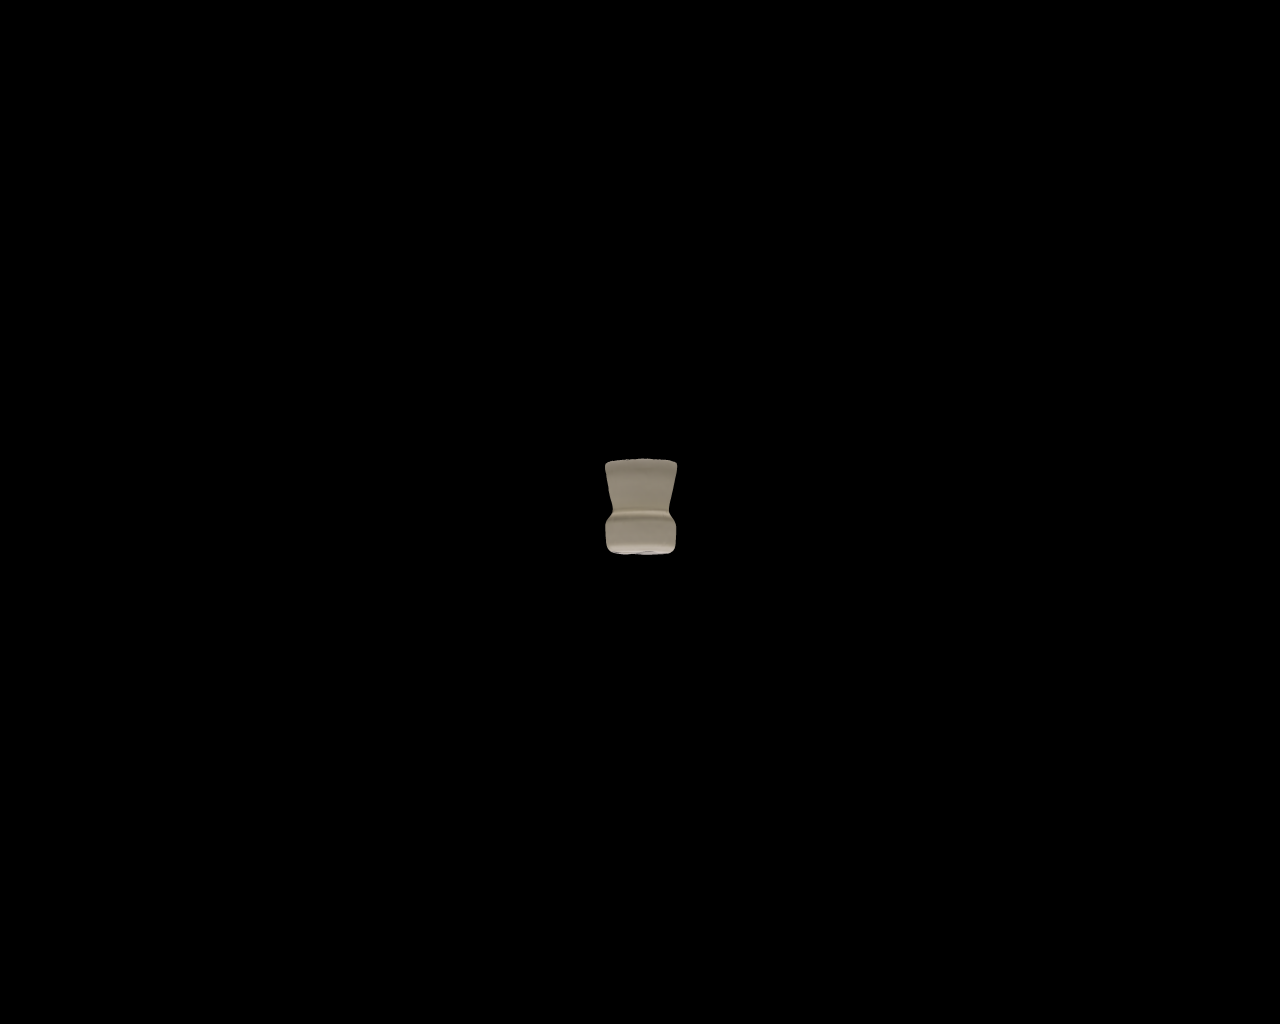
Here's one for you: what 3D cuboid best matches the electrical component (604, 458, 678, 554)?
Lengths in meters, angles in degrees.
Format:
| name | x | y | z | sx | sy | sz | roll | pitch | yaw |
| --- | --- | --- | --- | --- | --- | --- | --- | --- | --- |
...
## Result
| name | x | y | z | sx | sy | sz | roll | pitch | yaw |
| --- | --- | --- | --- | --- | --- | --- | --- | --- | --- |
| electrical component | 0.001 | -0.003 | 0.650 | 0.045 | 0.055 | 0.045 | 0 | -5 | 0 |
